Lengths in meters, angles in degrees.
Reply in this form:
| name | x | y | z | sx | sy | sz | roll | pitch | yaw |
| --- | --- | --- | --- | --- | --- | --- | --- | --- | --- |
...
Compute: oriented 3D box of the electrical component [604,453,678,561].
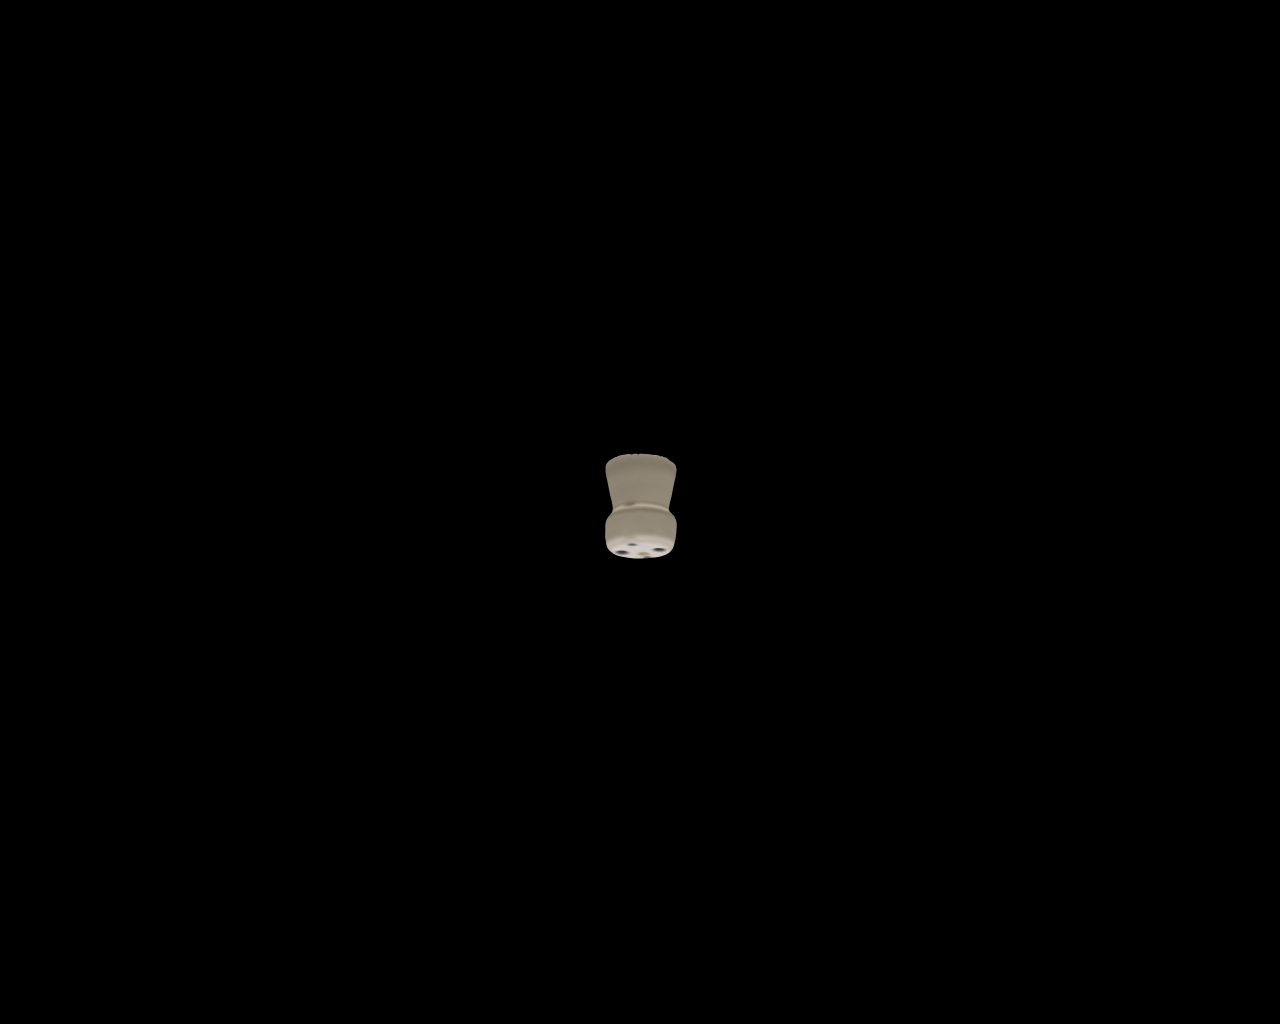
| name | x | y | z | sx | sy | sz | roll | pitch | yaw |
| --- | --- | --- | --- | --- | --- | --- | --- | --- | --- |
| electrical component | 0.001 | -0.003 | 0.650 | 0.045 | 0.055 | 0.044 | 0 | -19 | 0 |
